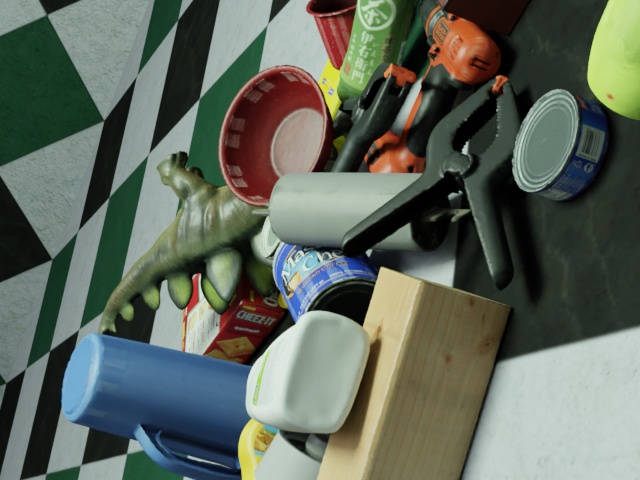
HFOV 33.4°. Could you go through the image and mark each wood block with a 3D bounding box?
[{"bbox_3d":[0.076,0.138,0.912,0.091,0.090,0.206,-161,88,-70],"label":"wood block"}]

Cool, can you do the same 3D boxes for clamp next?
[{"bbox_3d":[0.131,-0.051,0.924,0.165,0.036,0.210,20,69,38],"label":"clamp"},{"bbox_3d":[0.050,-0.133,1.091,0.172,0.039,0.120,129,149,-49],"label":"clamp"}]

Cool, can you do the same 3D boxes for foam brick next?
[{"bbox_3d":[0.153,-0.238,1.014,0.051,0.078,0.053,-60,27,29],"label":"foam brick"}]

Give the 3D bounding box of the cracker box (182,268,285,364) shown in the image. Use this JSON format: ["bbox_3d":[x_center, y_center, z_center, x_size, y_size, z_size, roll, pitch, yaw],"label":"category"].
[{"bbox_3d":[-0.121,0.087,1.463,0.214,0.072,0.164,-51,31,42],"label":"cracker box"}]

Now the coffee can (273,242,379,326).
[{"bbox_3d":[0.015,0.054,1.106,0.103,0.102,0.140,-66,23,18],"label":"coffee can"}]

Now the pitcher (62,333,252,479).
[{"bbox_3d":[-0.181,0.201,1.292,0.149,0.242,0.145,7,79,62],"label":"pitcher"}]

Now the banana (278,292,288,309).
[{"bbox_3d":[-0.015,0.082,1.248,0.070,0.037,0.198,-68,22,13],"label":"banana"}]

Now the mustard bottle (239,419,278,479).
[{"bbox_3d":[-0.039,0.235,1.115,0.058,0.096,0.191,135,145,-54],"label":"mustard bottle"}]

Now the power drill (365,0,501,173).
[{"bbox_3d":[0.106,-0.154,1.095,0.184,0.057,0.188,-105,37,-60],"label":"power drill"}]

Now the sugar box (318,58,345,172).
[{"bbox_3d":[0.010,-0.144,1.343,0.176,0.048,0.093,-64,23,20],"label":"sugar box"}]

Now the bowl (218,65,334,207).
[{"bbox_3d":[-0.038,-0.111,1.197,0.162,0.055,0.162,-10,75,38],"label":"bowl"}]

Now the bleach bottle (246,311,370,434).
[{"bbox_3d":[-0.026,0.126,0.994,0.251,0.068,0.102,150,139,-75],"label":"bleach bottle"}]

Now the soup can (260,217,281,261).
[{"bbox_3d":[-0.008,0.001,1.201,0.069,0.102,0.068,-49,32,46],"label":"soup can"}]

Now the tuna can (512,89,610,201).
[{"bbox_3d":[0.193,-0.075,0.856,0.086,0.033,0.086,-50,31,46],"label":"tuna can"}]

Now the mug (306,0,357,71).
[{"bbox_3d":[0.039,-0.258,1.269,0.117,0.093,0.081,-97,-13,-58],"label":"mug"}]
